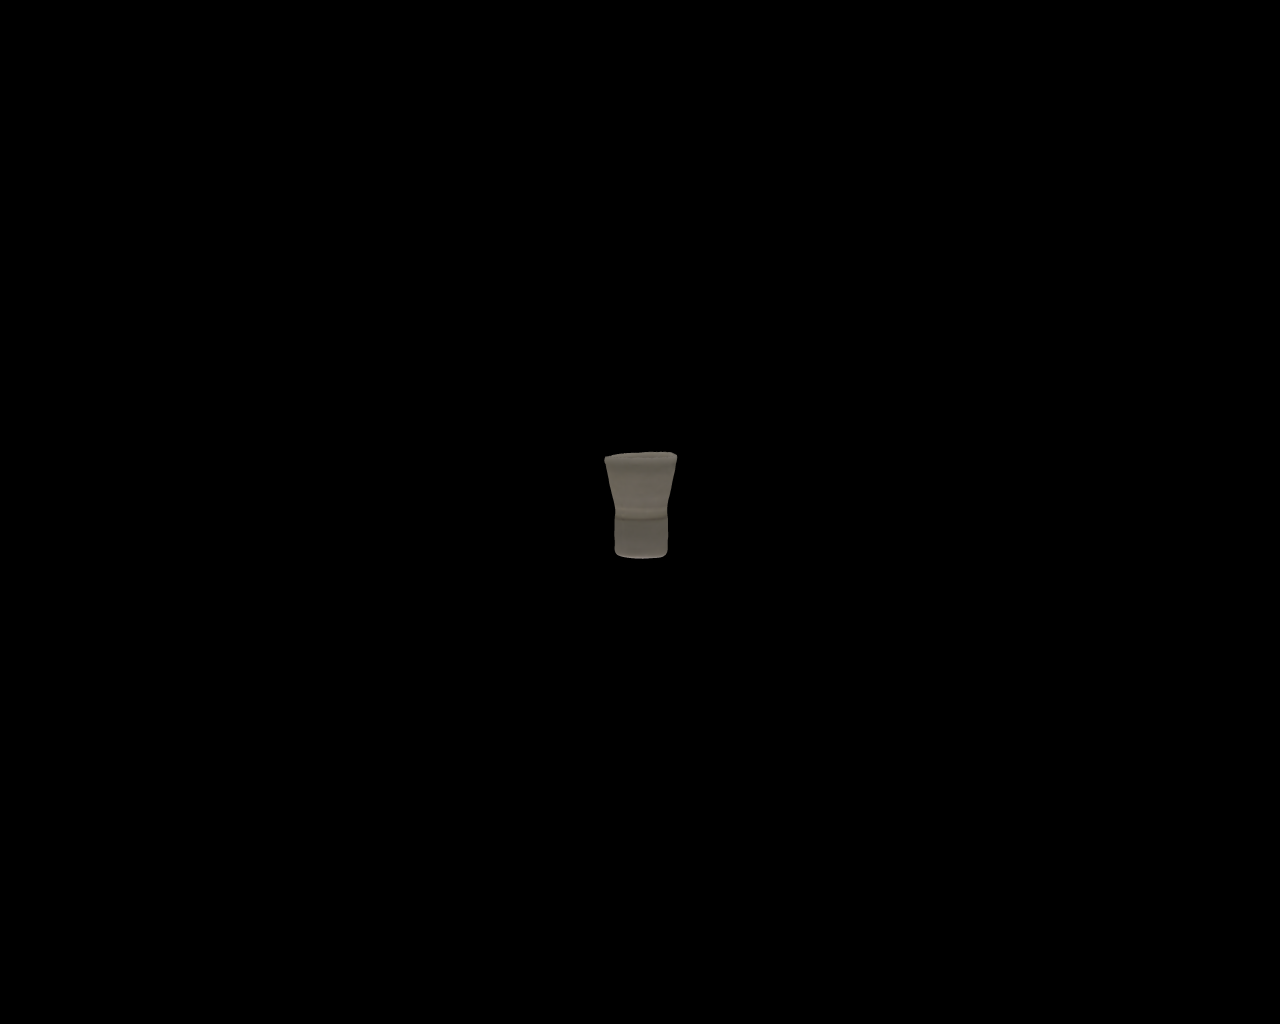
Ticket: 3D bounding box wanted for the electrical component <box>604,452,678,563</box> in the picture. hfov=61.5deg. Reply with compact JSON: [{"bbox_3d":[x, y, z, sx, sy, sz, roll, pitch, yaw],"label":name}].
[{"bbox_3d":[0.001,-0.003,0.650,0.044,0.065,0.044,0,7,0],"label":"electrical component"}]
